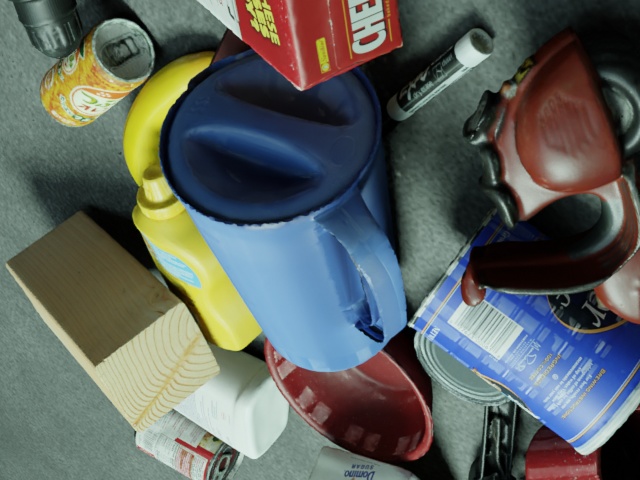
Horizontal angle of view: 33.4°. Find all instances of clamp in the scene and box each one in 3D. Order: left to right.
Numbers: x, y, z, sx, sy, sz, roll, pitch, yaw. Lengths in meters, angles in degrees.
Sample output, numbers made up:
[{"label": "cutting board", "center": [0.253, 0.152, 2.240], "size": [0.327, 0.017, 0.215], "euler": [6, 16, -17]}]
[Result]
[{"label": "clamp", "center": [0.141, 0.209, 0.851], "size": [0.039, 0.120, 0.171], "euler": [3, 139, 4]}]

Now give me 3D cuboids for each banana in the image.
[{"label": "banana", "center": [-0.121, -0.088, 0.848], "size": [0.069, 0.037, 0.198], "euler": [11, 145, -7]}]

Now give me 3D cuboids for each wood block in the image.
[{"label": "wood block", "center": [-0.188, 0.067, 0.953], "size": [0.206, 0.090, 0.090], "euler": [34, 155, 47]}]

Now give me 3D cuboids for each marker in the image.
[{"label": "marker", "center": [0.066, -0.097, 0.681], "size": [0.020, 0.020, 0.121], "euler": [47, 143, -6]}]

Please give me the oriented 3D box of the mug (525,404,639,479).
[{"label": "mug", "center": [0.200, 0.175, 0.757], "size": [0.093, 0.117, 0.082], "euler": [22, 156, -25]}]

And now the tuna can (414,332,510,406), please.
[{"label": "tuna can", "center": [0.116, 0.082, 0.801], "size": [0.086, 0.033, 0.086], "euler": [24, 140, 22]}]

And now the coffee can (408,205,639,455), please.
[{"label": "coffee can", "center": [0.143, 0.056, 0.693], "size": [0.140, 0.102, 0.103], "euler": [36, 143, 8]}]

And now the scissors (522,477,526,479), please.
[{"label": "scissors", "center": [0.241, 0.238, 0.816], "size": [0.202, 0.096, 0.016], "euler": [28, 98, 21]}]

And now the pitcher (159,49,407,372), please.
[{"label": "pitcher", "center": [-0.005, 0.001, 0.710], "size": [0.145, 0.149, 0.243], "euler": [1, 149, 13]}]

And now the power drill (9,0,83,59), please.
[{"label": "power drill", "center": [-0.266, -0.222, 0.777], "size": [0.188, 0.057, 0.184], "euler": [10, 132, 29]}]

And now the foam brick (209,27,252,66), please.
[{"label": "foam brick", "center": [-0.034, -0.128, 0.711], "size": [0.051, 0.052, 0.078], "euler": [41, 143, 2]}]

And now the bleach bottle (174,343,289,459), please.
[{"label": "bleach bottle", "center": [-0.149, 0.118, 1.054], "size": [0.251, 0.068, 0.102], "euler": [25, 139, 25]}]

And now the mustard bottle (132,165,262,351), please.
[{"label": "mustard bottle", "center": [-0.107, 0.008, 0.878], "size": [0.096, 0.058, 0.191], "euler": [37, 158, 35]}]

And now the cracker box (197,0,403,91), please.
[{"label": "cracker box", "center": [-0.043, -0.200, 0.565], "size": [0.214, 0.072, 0.164], "euler": [46, 155, 46]}]

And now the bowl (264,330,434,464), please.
[{"label": "bowl", "center": [0.034, 0.109, 0.883], "size": [0.162, 0.055, 0.162], "euler": [24, 140, 22]}]

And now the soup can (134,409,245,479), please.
[{"label": "soup can", "center": [-0.138, 0.214, 1.134], "size": [0.102, 0.068, 0.068], "euler": [24, 140, 24]}]

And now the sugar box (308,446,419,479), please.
[{"label": "sugar box", "center": [0.069, 0.242, 0.947], "size": [0.093, 0.048, 0.176], "euler": [9, 152, 35]}]
